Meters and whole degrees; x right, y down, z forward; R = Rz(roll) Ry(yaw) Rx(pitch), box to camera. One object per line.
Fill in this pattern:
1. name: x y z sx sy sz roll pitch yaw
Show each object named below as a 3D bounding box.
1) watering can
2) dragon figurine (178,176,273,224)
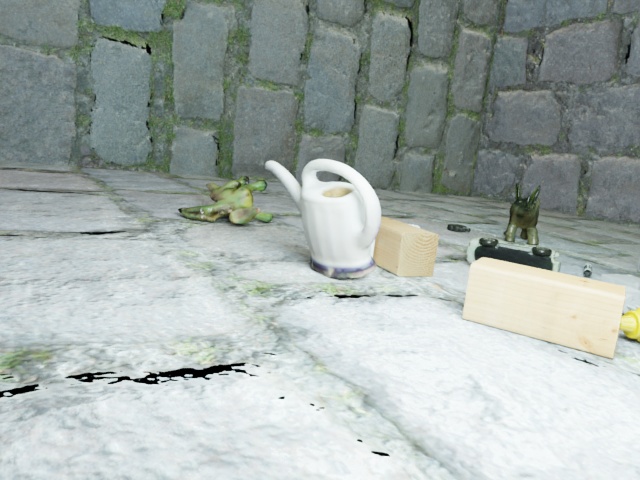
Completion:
1. watering can: 0.003 -0.050 0.994 0.105 0.221 0.350 -19 22 -30
2. dragon figurine: -0.290 -0.110 1.473 0.412 0.121 0.244 14 20 42
